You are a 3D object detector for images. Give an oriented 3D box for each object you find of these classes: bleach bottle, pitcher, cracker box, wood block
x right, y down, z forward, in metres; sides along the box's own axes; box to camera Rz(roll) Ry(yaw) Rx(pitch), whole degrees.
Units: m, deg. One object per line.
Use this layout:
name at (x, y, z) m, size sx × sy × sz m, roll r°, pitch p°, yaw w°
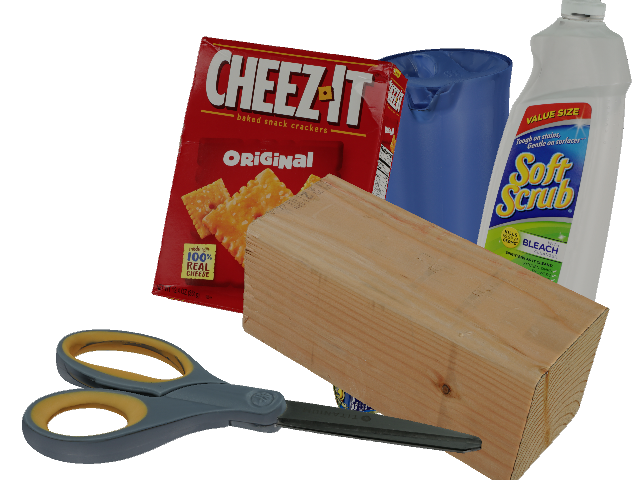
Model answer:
bleach bottle at (0.172, -0.060, 0.800) m, size 0.103 × 0.251 × 0.067 m, roll 17°, pitch 22°, yaw 34°
pitcher at (0.124, -0.065, 1.051) m, size 0.149 × 0.243 × 0.145 m, roll -14°, pitch 25°, yaw -23°
cracker box at (-0.032, -0.045, 0.857) m, size 0.164 × 0.214 × 0.072 m, roll 10°, pitch -2°, yaw 14°
wood block at (0.058, 0.050, 0.666) m, size 0.206 × 0.091 × 0.090 m, roll 28°, pitch 42°, yaw 28°

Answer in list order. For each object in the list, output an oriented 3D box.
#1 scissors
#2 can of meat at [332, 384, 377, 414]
scissors at (-0.041, 0.081, 0.461) m, size 0.202 × 0.016 × 0.096 m, roll 15°, pitch 31°, yaw 24°
can of meat at (0.037, 0.107, 1.040) m, size 0.057 × 0.084 × 0.102 m, roll -4°, pitch 42°, yaw -7°
